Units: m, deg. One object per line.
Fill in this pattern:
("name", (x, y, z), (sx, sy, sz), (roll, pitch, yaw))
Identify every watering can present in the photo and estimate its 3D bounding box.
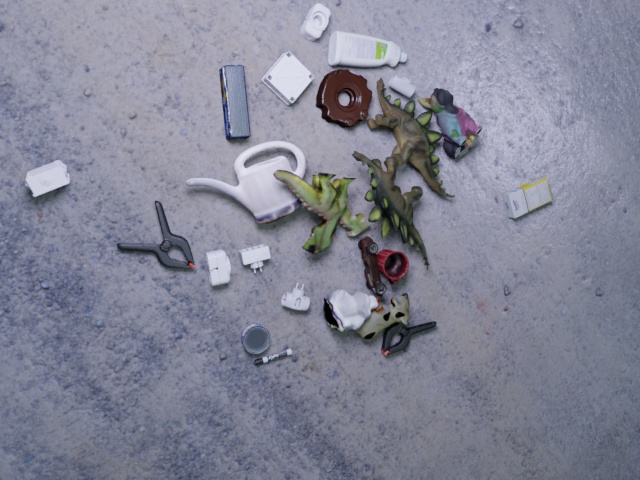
("watering can", (-0.187, -0.148, 1.474), (0.350, 0.222, 0.104), (-25, 15, -17))

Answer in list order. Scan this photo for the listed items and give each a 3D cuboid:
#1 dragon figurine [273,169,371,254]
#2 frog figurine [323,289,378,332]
("dragon figurine", (0.005, -0.076, 1.512), (0.411, 0.242, 0.122), (0, 8, -43))
("frog figurine", (0.095, 0.212, 1.617), (0.161, 0.139, 0.120), (-22, -32, -28))
